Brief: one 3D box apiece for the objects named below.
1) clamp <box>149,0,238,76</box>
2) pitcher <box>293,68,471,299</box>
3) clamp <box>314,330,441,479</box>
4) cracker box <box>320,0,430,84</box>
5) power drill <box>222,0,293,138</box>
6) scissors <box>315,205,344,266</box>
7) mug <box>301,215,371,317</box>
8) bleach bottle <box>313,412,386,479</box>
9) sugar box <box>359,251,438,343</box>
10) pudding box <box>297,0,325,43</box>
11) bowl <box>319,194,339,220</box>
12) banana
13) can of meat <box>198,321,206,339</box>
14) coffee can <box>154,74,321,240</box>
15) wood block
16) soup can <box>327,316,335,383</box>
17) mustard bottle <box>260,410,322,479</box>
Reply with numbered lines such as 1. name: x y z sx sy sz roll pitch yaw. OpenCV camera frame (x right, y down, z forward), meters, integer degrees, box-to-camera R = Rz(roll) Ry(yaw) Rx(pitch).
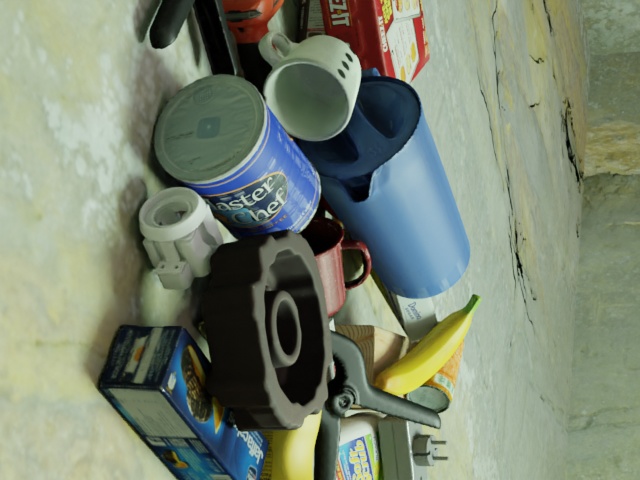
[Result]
1. clamp: -0.106 -0.226 0.953 0.120 0.039 0.171 40 52 -64
2. pitcher: 0.078 -0.053 1.125 0.149 0.145 0.242 -46 138 -13
3. clamp: 0.013 0.171 1.085 0.164 0.036 0.210 -43 110 -14
4. cracker box: 0.064 -0.259 1.238 0.213 0.072 0.164 -53 136 -61
5. power drill: -0.041 -0.181 1.089 0.184 0.057 0.187 -62 144 -51
6. scissors: -0.008 0.001 1.216 0.201 0.016 0.096 -26 108 -67
7. mug: -0.005 0.030 1.099 0.093 0.117 0.081 -99 -179 -61
8. bleach bottle: 0.016 0.262 1.206 0.250 0.068 0.102 -4 92 -66
9. sugar box: 0.088 0.037 1.312 0.176 0.048 0.093 -115 -175 -55
10. pudding box: 0.010 -0.236 1.247 0.113 0.039 0.090 36 55 -65
11. bowl: 0.027 -0.082 1.240 0.162 0.055 0.162 38 45 -53
12. banana: 0.116 0.130 1.209 0.197 0.037 0.070 -38 143 -41
13. can of meat: -0.067 0.067 1.013 0.102 0.057 0.084 60 33 -50
14. coffee can: -0.070 -0.067 0.948 0.140 0.103 0.103 50 44 -58
15. wood block: 0.055 0.156 1.271 0.205 0.091 0.090 27 63 -65
16. soup can: -0.013 0.130 1.130 0.068 0.069 0.102 -44 129 -62
17. mustard bottle: -0.046 0.229 1.001 0.058 0.096 0.191 16 73 -45
